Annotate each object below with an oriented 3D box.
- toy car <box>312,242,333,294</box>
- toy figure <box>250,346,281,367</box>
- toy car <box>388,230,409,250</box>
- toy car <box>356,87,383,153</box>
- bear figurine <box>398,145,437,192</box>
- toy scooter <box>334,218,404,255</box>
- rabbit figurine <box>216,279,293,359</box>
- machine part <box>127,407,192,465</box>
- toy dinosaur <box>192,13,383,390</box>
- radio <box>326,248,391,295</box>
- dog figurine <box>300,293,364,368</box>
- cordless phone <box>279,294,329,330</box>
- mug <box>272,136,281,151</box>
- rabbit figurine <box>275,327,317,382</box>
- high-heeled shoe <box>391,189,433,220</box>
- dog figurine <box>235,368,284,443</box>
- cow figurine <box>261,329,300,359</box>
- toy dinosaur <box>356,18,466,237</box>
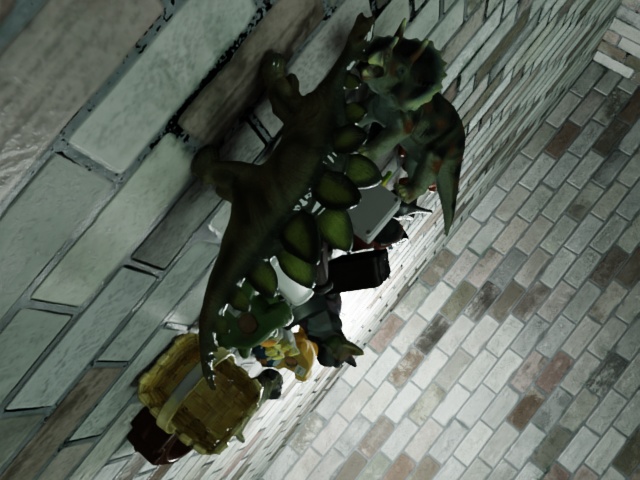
[{"bbox_3d":[-0.007,0.019,0.988,0.202,0.053,0.089,-90,164,-65],"label":"toy car"},{"bbox_3d":[-0.130,0.279,1.333,0.154,0.058,0.064,73,18,-67],"label":"toy figure"},{"bbox_3d":[0.152,-0.027,1.364,0.103,0.109,0.161,-37,156,12],"label":"toy car"},{"bbox_3d":[0.097,-0.222,0.911,0.073,0.056,0.201,-12,136,-54],"label":"toy car"},{"bbox_3d":[0.236,-0.180,1.293,0.196,0.132,0.120,-117,-155,-78],"label":"bear figurine"},{"bbox_3d":[0.098,-0.005,1.253,0.184,0.075,0.135,-12,172,-5],"label":"toy scooter"},{"bbox_3d":[-0.120,0.143,0.992,0.159,0.121,0.170,-56,177,9],"label":"rabbit figurine"},{"bbox_3d":[-0.263,0.342,1.067,0.201,0.087,0.200,-47,163,-11],"label":"machine part"},{"bbox_3d":[-0.053,-0.046,0.640,0.471,0.199,0.105,-58,159,12],"label":"toy dinosaur"},{"bbox_3d":[0.093,0.071,1.276,0.229,0.131,0.073,-24,105,-76],"label":"radio"},{"bbox_3d":[0.031,0.211,1.331,0.191,0.219,0.108,-38,161,-35],"label":"dog figurine"},{"bbox_3d":[-0.056,0.084,1.113,0.147,0.089,0.184,-25,135,-17],"label":"cordless phone"},{"bbox_3d":[-0.027,-0.102,0.793,0.109,0.081,0.107,-58,171,3],"label":"mug"},{"bbox_3d":[-0.048,0.271,1.477,0.173,0.122,0.162,-51,160,-55],"label":"rabbit figurine"},{"bbox_3d":[0.178,-0.098,1.320,0.249,0.145,0.086,-132,-128,-72],"label":"high-heeled shoe"},{"bbox_3d":[-0.174,0.357,1.289,0.190,0.121,0.172,-48,153,-32],"label":"dog figurine"},{"bbox_3d":[-0.100,0.212,1.229,0.068,0.098,0.167,-16,155,4],"label":"cow figurine"},{"bbox_3d":[0.161,-0.170,0.849,0.192,0.131,0.404,-42,132,14],"label":"toy dinosaur"}]
